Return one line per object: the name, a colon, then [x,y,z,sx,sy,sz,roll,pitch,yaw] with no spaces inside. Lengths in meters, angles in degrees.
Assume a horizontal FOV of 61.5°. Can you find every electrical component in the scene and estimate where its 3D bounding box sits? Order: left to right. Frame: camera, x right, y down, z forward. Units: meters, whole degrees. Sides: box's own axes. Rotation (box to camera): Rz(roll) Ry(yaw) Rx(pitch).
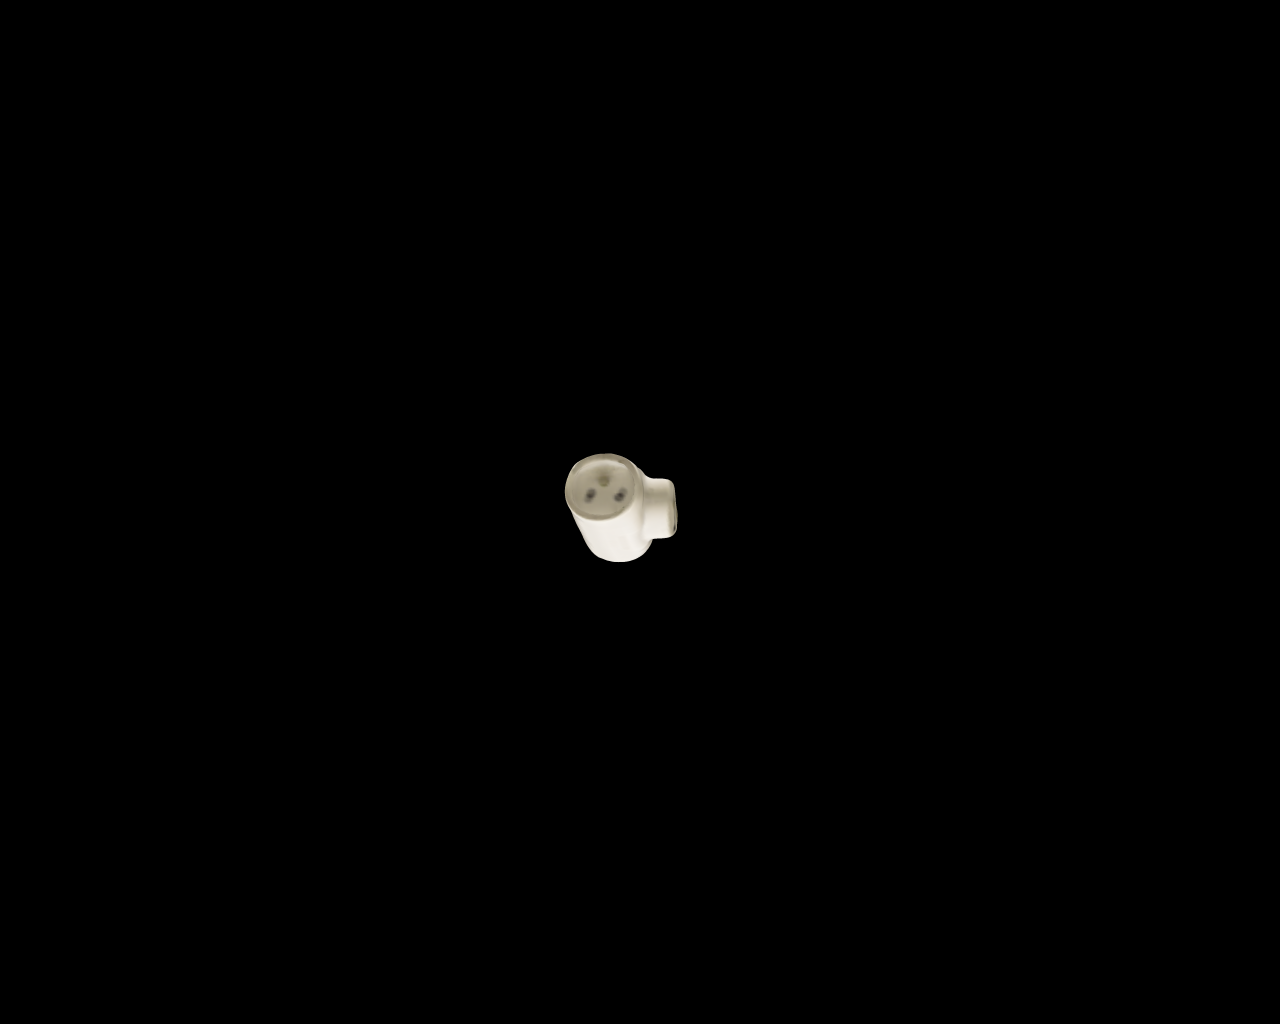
electrical component: [0.001,-0.003,0.650,0.079,0.043,0.077,-3,-22,7]
